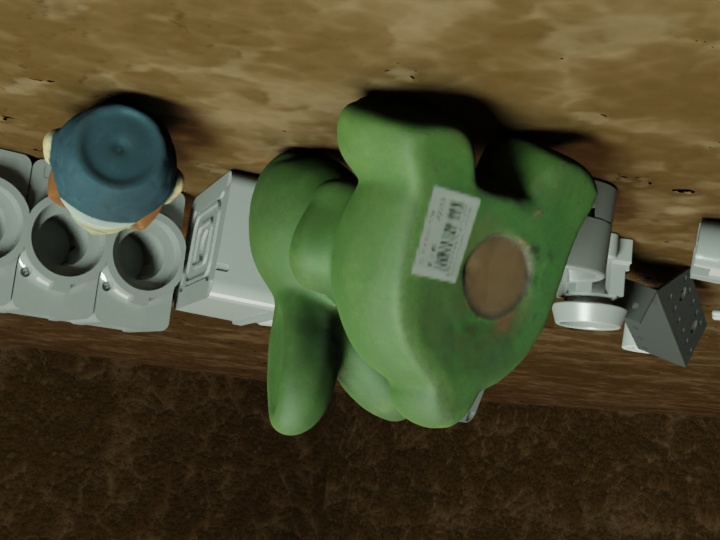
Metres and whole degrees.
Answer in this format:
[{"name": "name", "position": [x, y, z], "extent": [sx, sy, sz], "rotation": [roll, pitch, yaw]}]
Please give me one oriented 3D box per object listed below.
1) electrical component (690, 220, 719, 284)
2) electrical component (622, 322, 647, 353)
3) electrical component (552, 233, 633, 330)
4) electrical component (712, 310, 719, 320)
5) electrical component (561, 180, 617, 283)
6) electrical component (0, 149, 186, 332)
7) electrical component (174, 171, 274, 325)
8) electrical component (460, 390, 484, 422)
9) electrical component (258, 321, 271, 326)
[{"name": "electrical component", "position": [0.212, -0.008, 0.603], "extent": [0.046, 0.040, 0.040], "rotation": [11, 172, 14]}, {"name": "electrical component", "position": [0.243, 0.042, 0.874], "extent": [0.055, 0.047, 0.055], "rotation": [6, 171, 1]}, {"name": "electrical component", "position": [0.150, 0.009, 0.697], "extent": [0.048, 0.055, 0.066], "rotation": [7, 171, -6]}, {"name": "electrical component", "position": [0.292, 0.035, 0.775], "extent": [0.074, 0.052, 0.138], "rotation": [3, 171, 19]}, {"name": "electrical component", "position": [0.105, -0.020, 0.566], "extent": [0.055, 0.047, 0.055], "rotation": [6, 171, 1]}, {"name": "electrical component", "position": [-0.188, -0.017, 0.655], "extent": [0.150, 0.089, 0.062], "rotation": [12, 169, -34]}, {"name": "electrical component", "position": [-0.070, -0.010, 0.657], "extent": [0.057, 0.078, 0.113], "rotation": [12, 170, -19]}, {"name": "electrical component", "position": [0.071, 0.065, 0.908], "extent": [0.057, 0.113, 0.078], "rotation": [23, -175, 41]}, {"name": "electrical component", "position": [-0.073, 0.034, 1.049], "extent": [0.055, 0.045, 0.045], "rotation": [6, 171, 1]}]
